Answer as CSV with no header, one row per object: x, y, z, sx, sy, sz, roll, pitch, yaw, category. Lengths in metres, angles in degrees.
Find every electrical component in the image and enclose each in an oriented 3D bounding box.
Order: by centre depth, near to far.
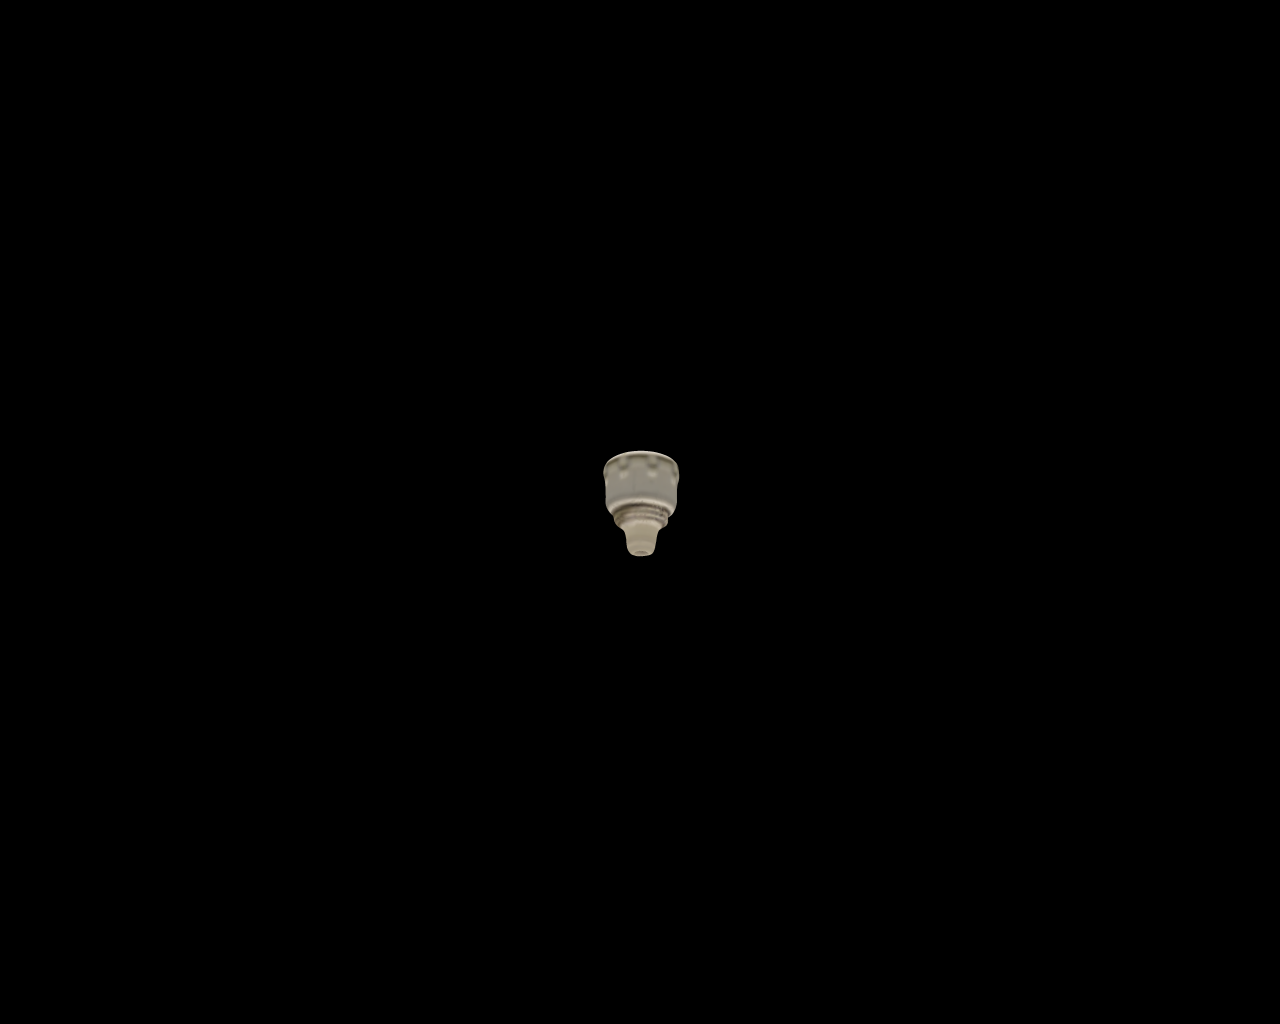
0.001,-0.003,0.650,0.048,0.062,0.048,0,-22,0,electrical component
